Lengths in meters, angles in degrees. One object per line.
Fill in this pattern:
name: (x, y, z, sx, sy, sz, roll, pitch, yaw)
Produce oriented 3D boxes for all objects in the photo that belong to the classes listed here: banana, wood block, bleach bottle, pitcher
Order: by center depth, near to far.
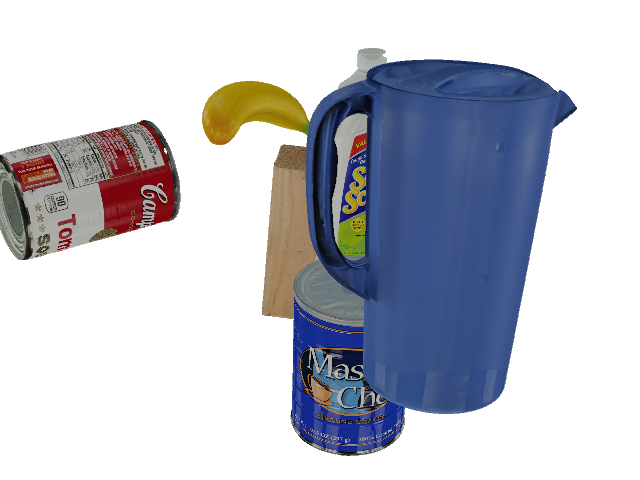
pitcher: (0.081, -0.004, 0.764, 0.149, 0.243, 0.144, 15, 23, 29)
banana: (-0.060, -0.117, 0.964, 0.070, 0.037, 0.197, 37, 22, 19)
bleach bottle: (0.045, -0.081, 1.155, 0.102, 0.251, 0.068, -3, 25, -7)
wood block: (-0.020, -0.009, 1.379, 0.090, 0.206, 0.090, 7, 24, 2)

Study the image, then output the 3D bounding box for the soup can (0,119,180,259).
soup can: (-0.149, -0.033, 0.673, 0.102, 0.068, 0.069, -17, 8, -29)

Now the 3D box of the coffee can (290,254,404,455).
coffee can: (0.026, 0.098, 0.918, 0.103, 0.140, 0.103, 1, 29, -1)
